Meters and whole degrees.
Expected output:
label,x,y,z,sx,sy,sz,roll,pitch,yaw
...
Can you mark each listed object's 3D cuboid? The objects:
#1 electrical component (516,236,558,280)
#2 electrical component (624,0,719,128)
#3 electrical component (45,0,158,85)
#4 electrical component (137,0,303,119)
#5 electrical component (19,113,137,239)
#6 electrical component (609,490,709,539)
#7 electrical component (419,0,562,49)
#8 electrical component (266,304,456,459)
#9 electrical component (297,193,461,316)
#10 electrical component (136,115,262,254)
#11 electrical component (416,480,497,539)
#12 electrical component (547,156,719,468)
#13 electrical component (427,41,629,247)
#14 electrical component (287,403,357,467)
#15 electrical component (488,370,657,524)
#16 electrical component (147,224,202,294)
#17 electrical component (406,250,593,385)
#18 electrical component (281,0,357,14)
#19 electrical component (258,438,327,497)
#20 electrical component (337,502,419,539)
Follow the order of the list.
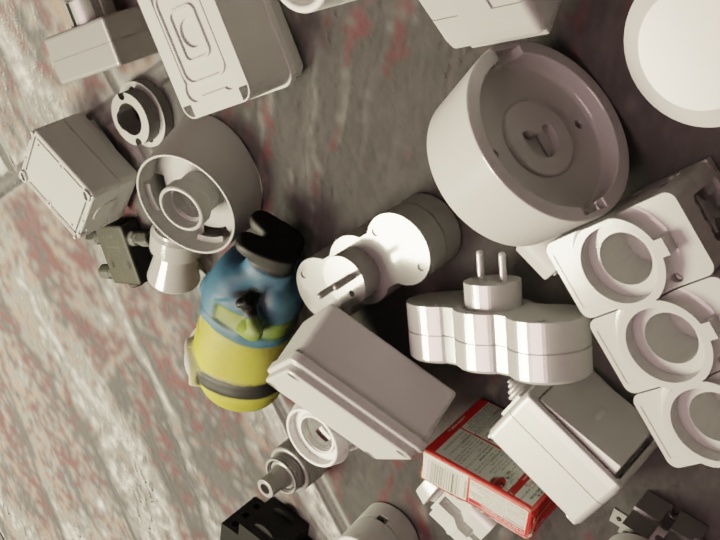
label,x,y,z,sx,sy,sz,roll,pitch,yaw
electrical component,0.105,-0.027,0.652,0.065,0.044,0.044,47,137,4
electrical component,0.175,-0.114,0.526,0.080,0.051,0.080,22,128,32
electrical component,-0.205,-0.193,0.833,0.083,0.047,0.075,-5,110,43
electrical component,-0.097,-0.169,0.739,0.078,0.057,0.113,-8,108,45
electrical component,-0.242,-0.087,0.920,0.096,0.061,0.061,46,136,11
electrical component,0.187,0.180,0.690,0.066,0.055,0.048,31,132,26
electrical component,0.078,-0.167,0.564,0.062,0.096,0.061,0,141,44
electrical component,-0.003,0.081,0.757,0.109,0.056,0.109,36,164,-5
electrical component,0.000,0.000,0.740,0.138,0.074,0.052,-29,93,48
electrical component,-0.124,-0.065,0.840,0.099,0.064,0.099,18,133,20
electrical component,0.078,0.160,0.777,0.057,0.058,0.078,42,137,12
electrical component,0.182,0.028,0.597,0.089,0.062,0.150,-27,94,48
electrical component,0.088,-0.065,0.598,0.108,0.108,0.060,55,144,2
electrical component,-0.020,0.117,0.841,0.058,0.057,0.078,44,136,14
electrical component,0.134,0.099,0.685,0.096,0.062,0.061,45,137,13
electrical component,-0.153,-0.014,0.894,0.045,0.045,0.055,33,132,24
electrical component,0.085,0.024,0.684,0.138,0.052,0.073,7,106,48
electrical component,-0.024,-0.189,0.667,0.055,0.047,0.055,22,128,32
electrical component,-0.059,0.167,0.904,0.043,0.062,0.043,22,128,32
electrical component,0.013,0.227,0.885,0.055,0.047,0.055,22,128,32
